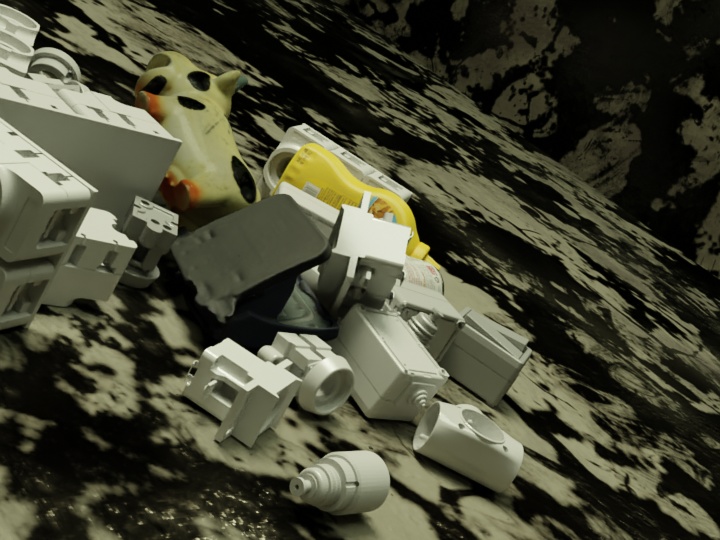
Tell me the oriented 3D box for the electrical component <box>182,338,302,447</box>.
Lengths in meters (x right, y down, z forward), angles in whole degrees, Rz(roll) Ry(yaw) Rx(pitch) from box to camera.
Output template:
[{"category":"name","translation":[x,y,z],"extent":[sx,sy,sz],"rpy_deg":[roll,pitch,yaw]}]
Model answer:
[{"category":"electrical component","translation":[-0.082,0.080,0.732],"extent":[0.064,0.042,0.081],"rpy_deg":[33,16,10]}]

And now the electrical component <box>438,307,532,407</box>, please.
[{"category":"electrical component","translation":[0.113,0.076,1.046],"extent":[0.096,0.061,0.062],"rpy_deg":[34,17,10]}]

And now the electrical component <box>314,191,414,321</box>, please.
[{"category":"electrical component","translation":[0.000,0.000,0.904],"extent":[0.063,0.121,0.078],"rpy_deg":[14,63,-6]}]

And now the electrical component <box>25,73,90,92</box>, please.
[{"category":"electrical component","translation":[-0.294,-0.162,1.045],"extent":[0.055,0.048,0.066],"rpy_deg":[-1,35,-47]}]

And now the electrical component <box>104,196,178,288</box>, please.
[{"category":"electrical component","translation":[-0.171,-0.020,0.836],"extent":[0.048,0.055,0.066],"rpy_deg":[26,18,-18]}]

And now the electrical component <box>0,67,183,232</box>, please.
[{"category":"electrical component","translation":[-0.241,-0.083,0.809],"extent":[0.060,0.105,0.186],"rpy_deg":[42,20,32]}]

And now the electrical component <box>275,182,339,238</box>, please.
[{"category":"electrical component","translation":[-0.052,-0.037,1.081],"extent":[0.096,0.061,0.061],"rpy_deg":[28,17,-12]}]

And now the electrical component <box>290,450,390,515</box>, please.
[{"category":"electrical component","translation":[-0.015,0.137,0.690],"extent":[0.078,0.040,0.040],"rpy_deg":[9,28,-51]}]

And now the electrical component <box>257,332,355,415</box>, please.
[{"category":"electrical component","translation":[-0.037,0.078,0.812],"extent":[0.055,0.048,0.066],"rpy_deg":[34,15,37]}]

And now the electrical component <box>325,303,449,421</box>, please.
[{"category":"electrical component","translation":[0.020,0.083,0.878],"extent":[0.062,0.061,0.096],"rpy_deg":[14,31,-49]}]

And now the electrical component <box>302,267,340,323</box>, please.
[{"category":"electrical component","translation":[-0.031,0.019,0.987],"extent":[0.055,0.045,0.045],"rpy_deg":[36,17,13]}]

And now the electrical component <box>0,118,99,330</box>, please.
[{"category":"electrical component","translation":[-0.272,-0.055,0.675],"extent":[0.186,0.105,0.060],"rpy_deg":[35,17,14]}]

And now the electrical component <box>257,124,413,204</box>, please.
[{"category":"electrical component","translation":[-0.031,-0.086,1.205],"extent":[0.150,0.089,0.062],"rpy_deg":[33,17,6]}]

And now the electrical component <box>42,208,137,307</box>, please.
[{"category":"electrical component","translation":[-0.212,-0.013,0.745],"extent":[0.089,0.055,0.050],"rpy_deg":[13,25,-47]}]

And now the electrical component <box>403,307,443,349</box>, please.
[{"category":"electrical component","translation":[0.041,0.063,0.941],"extent":[0.040,0.078,0.040],"rpy_deg":[43,11,-10]}]

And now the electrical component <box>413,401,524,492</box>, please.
[{"category":"electrical component","translation":[0.085,0.133,0.866],"extent":[0.077,0.044,0.079],"rpy_deg":[28,17,-10]}]

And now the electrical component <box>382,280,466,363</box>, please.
[{"category":"electrical component","translation":[0.037,0.046,0.999],"extent":[0.096,0.061,0.061],"rpy_deg":[18,21,-37]}]

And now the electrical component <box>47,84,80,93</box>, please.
[{"category":"electrical component","translation":[-0.264,-0.117,0.924],"extent":[0.042,0.081,0.064],"rpy_deg":[-1,2,-24]}]

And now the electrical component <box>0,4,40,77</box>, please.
[{"category":"electrical component","translation":[-0.376,-0.220,1.042],"extent":[0.105,0.060,0.186],"rpy_deg":[24,18,-23]}]
